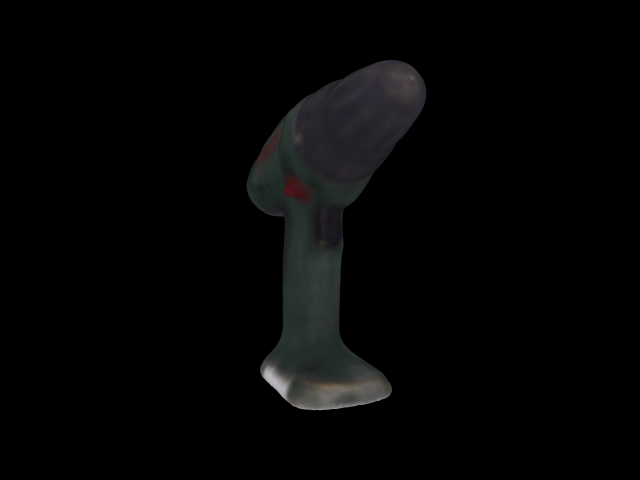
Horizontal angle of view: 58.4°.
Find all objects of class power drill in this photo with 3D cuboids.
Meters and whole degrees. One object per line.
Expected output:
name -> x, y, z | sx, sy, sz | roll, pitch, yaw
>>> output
power drill -> 0.004, 0.001, 0.400 | 0.076, 0.208, 0.229 | -2, 5, -23
